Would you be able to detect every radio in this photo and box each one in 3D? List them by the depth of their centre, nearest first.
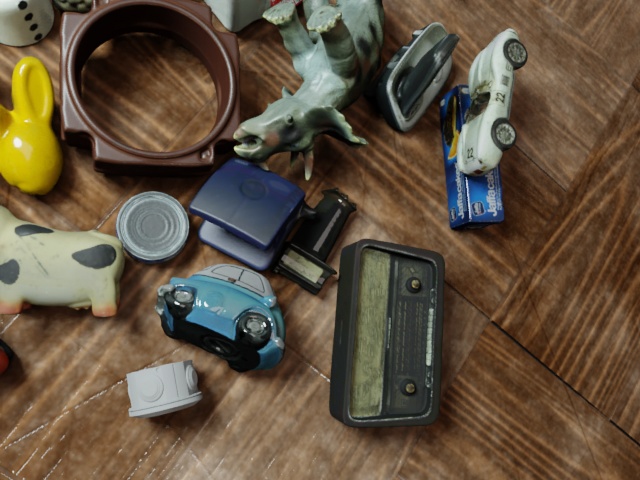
[{"bbox_3d":[0.088,0.121,0.696,0.131,0.073,0.229,8,81,-15],"label":"radio"}]

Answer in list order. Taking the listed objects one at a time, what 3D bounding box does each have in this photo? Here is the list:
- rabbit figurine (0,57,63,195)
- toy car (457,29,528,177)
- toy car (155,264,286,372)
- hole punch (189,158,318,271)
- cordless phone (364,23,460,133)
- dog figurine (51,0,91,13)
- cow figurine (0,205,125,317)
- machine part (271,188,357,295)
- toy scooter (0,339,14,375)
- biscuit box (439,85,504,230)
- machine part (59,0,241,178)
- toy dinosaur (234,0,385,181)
[{"bbox_3d":[-0.362,-0.125,0.595,0.173,0.122,0.162,38,64,-23],"label":"rabbit figurine"},{"bbox_3d":[0.226,-0.183,0.715,0.056,0.073,0.201,14,78,-13],"label":"toy car"},{"bbox_3d":[-0.107,0.082,0.639,0.162,0.109,0.103,25,52,0],"label":"toy car"},{"bbox_3d":[-0.085,-0.039,0.651,0.142,0.092,0.116,25,73,8],"label":"hole punch"},{"bbox_3d":[0.145,-0.238,0.708,0.089,0.184,0.146,38,74,-4],"label":"cordless phone"},{"bbox_3d":[-0.267,-0.382,0.663,0.172,0.121,0.190,-20,102,-15],"label":"dog figurine"},{"bbox_3d":[-0.316,0.016,0.587,0.195,0.085,0.127,6,87,-13],"label":"cow figurine"},{"bbox_3d":[-0.001,-0.002,0.708,0.084,0.039,0.139,28,77,-3],"label":"machine part"},{"bbox_3d":[-0.397,0.080,0.527,0.184,0.135,0.075,36,76,-7],"label":"toy scooter"},{"bbox_3d":[0.218,-0.118,0.776,0.059,0.063,0.202,-1,82,-16],"label":"biscuit box"},{"bbox_3d":[-0.198,-0.179,0.637,0.201,0.087,0.201,0,87,-23],"label":"machine part"},{"bbox_3d":[0.028,-0.254,0.706,0.131,0.192,0.405,6,52,27],"label":"toy dinosaur"}]
